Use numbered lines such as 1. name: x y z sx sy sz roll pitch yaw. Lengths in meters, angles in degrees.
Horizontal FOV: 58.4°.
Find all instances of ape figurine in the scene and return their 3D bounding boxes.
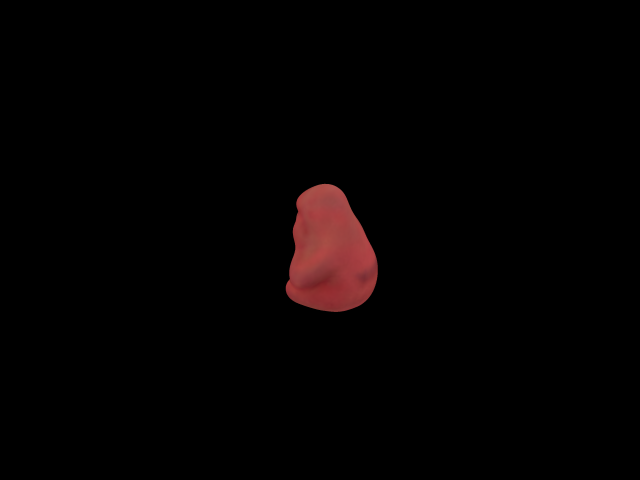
1. ape figurine: 0.004 0.001 0.400 0.076 0.092 0.078 21 41 27
